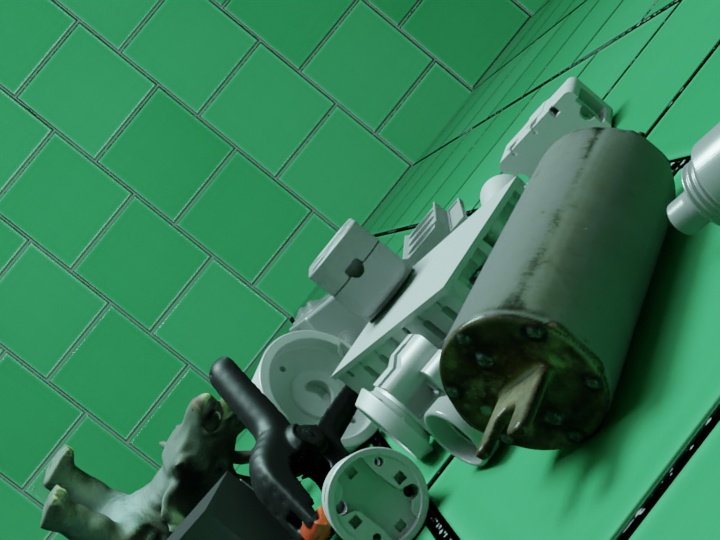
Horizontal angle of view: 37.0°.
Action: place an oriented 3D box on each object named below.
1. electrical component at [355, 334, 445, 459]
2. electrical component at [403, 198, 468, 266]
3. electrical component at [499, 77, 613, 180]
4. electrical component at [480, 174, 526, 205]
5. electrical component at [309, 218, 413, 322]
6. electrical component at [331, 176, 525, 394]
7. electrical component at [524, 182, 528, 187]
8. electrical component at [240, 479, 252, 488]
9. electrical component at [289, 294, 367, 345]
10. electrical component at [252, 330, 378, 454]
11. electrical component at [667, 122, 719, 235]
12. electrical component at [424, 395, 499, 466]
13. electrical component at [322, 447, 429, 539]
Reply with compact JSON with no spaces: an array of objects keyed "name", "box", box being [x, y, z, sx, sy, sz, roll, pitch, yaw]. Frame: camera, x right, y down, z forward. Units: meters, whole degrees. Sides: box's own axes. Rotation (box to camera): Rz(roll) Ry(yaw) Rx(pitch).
[{"name":"electrical component","box":[0.035,0.078,0.664,0.057,0.058,0.078,-49,4,-8]},{"name":"electrical component","box":[0.077,-0.017,0.958,0.078,0.063,0.121,-50,5,11]},{"name":"electrical component","box":[0.167,-0.112,0.911,0.089,0.050,0.055,-48,6,28]},{"name":"electrical component","box":[0.122,-0.049,0.919,0.044,0.044,0.065,-49,10,28]},{"name":"electrical component","box":[0.000,0.000,0.820,0.053,0.059,0.095,-51,5,2]},{"name":"electrical component","box":[0.064,0.028,0.755,0.105,0.060,0.186,-54,5,-32]},{"name":"electrical component","box":[0.135,-0.053,0.858,0.061,0.035,0.035,-47,5,16]},{"name":"electrical component","box":[-0.107,0.230,0.840,0.113,0.057,0.078,-51,5,4]},{"name":"electrical component","box":[-0.016,0.068,0.983,0.048,0.099,0.100,-39,1,-17]},{"name":"electrical component","box":[-0.041,0.110,0.868,0.060,0.108,0.108,-55,1,44]},{"name":"electrical component","box":[0.159,-0.039,0.462,0.062,0.043,0.043,-48,5,44]},{"name":"electrical component","box":[0.063,0.072,0.560,0.046,0.040,0.040,-46,2,-24]},{"name":"electrical component","box":[0.006,0.126,0.593,0.055,0.055,0.047,-52,1,-13]}]
